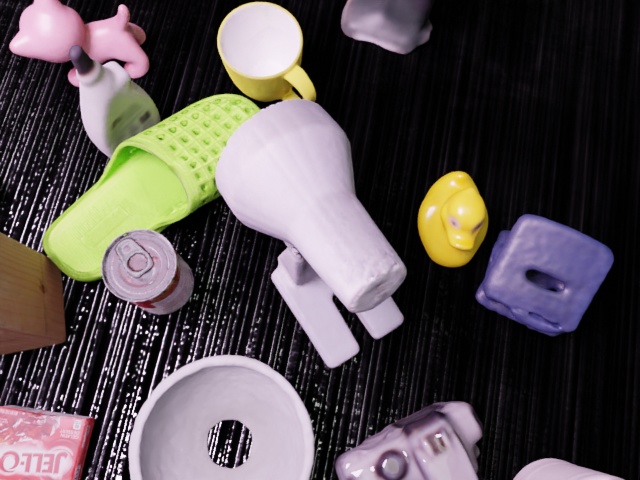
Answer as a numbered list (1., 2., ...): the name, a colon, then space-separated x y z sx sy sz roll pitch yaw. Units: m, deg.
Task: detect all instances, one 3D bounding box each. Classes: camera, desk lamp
1. camera: 0.103 0.236 0.530 0.143 0.101 0.137 -25 78 -9
2. desk lamp: 0.005 0.002 0.527 0.118 0.213 0.203 -32 79 -10

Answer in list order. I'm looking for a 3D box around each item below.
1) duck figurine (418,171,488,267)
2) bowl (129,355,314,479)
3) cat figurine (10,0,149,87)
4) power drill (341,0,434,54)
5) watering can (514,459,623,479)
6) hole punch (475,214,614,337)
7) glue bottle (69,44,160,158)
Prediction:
1. duck figurine: 0.149 -0.029 0.608 0.077 0.086 0.104 8 75 -1
2. bowl: -0.089 0.196 0.545 0.167 0.075 0.167 1 76 -3
3. cat figurine: -0.261 -0.224 0.621 0.128 0.118 0.067 -15 77 -6
4. power drill: 0.078 -0.298 0.610 0.229 0.208 0.076 17 75 2
5. watering can: 0.231 0.251 0.485 0.173 0.194 0.101 -9 76 -5
6. hole punch: 0.231 0.039 0.592 0.108 0.091 0.101 24 76 4
7. glue bottle: -0.213 -0.143 0.574 0.037 0.173 0.078 40 77 8
